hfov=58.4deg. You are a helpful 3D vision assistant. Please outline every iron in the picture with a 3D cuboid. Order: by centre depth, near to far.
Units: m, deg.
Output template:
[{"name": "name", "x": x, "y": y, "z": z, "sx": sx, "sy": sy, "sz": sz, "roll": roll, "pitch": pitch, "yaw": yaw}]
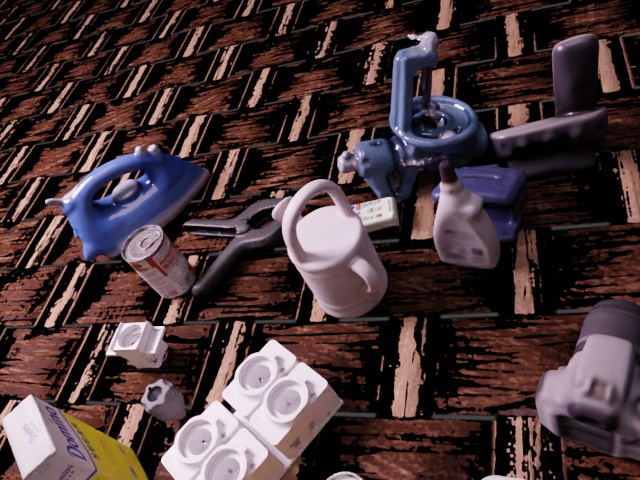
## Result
[{"name": "iron", "x": -0.325, "y": -0.087, "z": 0.980, "sx": 0.258, "sy": 0.142, "sz": 0.118, "roll": -38, "pitch": 46, "yaw": -9}]

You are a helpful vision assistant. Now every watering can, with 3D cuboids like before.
[{"name": "watering can", "x": 0.005, "y": 0.004, "z": 0.709, "sx": 0.172, "sy": 0.195, "sz": 0.101, "roll": 11, "pitch": 57, "yaw": 32}]

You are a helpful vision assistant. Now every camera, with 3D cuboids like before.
[{"name": "camera", "x": 0.289, "y": 0.125, "z": 0.536, "sx": 0.142, "sy": 0.101, "sz": 0.137, "roll": 12, "pitch": 58, "yaw": 32}]

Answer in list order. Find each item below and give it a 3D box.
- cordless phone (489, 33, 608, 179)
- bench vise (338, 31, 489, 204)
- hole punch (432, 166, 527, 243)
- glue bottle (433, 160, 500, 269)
[{"name": "cordless phone", "x": 0.288, "y": -0.174, "z": 0.735, "sx": 0.147, "sy": 0.185, "sz": 0.094, "roll": -14, "pitch": 47, "yaw": 14}, {"name": "bench vise", "x": 0.121, "y": -0.154, "z": 0.772, "sx": 0.207, "sy": 0.220, "sz": 0.121, "roll": -36, "pitch": 46, "yaw": -7}, {"name": "hole punch", "x": 0.207, "y": -0.061, "z": 0.742, "sx": 0.108, "sy": 0.091, "sz": 0.101, "roll": 5, "pitch": 55, "yaw": 29}, {"name": "glue bottle", "x": 0.165, "y": -0.030, "z": 0.677, "sx": 0.077, "sy": 0.174, "sz": 0.037, "roll": 9, "pitch": 57, "yaw": 31}]
